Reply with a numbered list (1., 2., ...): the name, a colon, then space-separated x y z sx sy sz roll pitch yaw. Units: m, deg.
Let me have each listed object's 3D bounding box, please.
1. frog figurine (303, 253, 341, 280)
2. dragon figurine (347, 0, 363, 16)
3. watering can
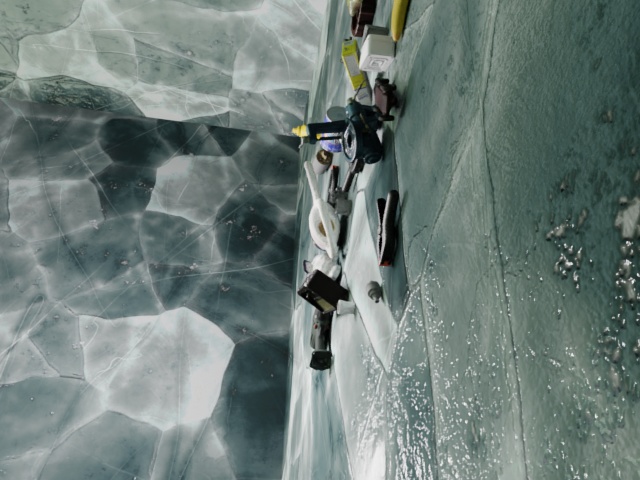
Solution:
1. frog figurine: 0.028 0.111 1.837 0.158 0.140 0.121 -21 -37 40
2. dragon figurine: 0.170 -0.900 1.593 0.121 0.405 0.247 16 19 -34
3. watering can: 0.006 -0.092 1.821 0.104 0.352 0.221 -14 -16 -5
